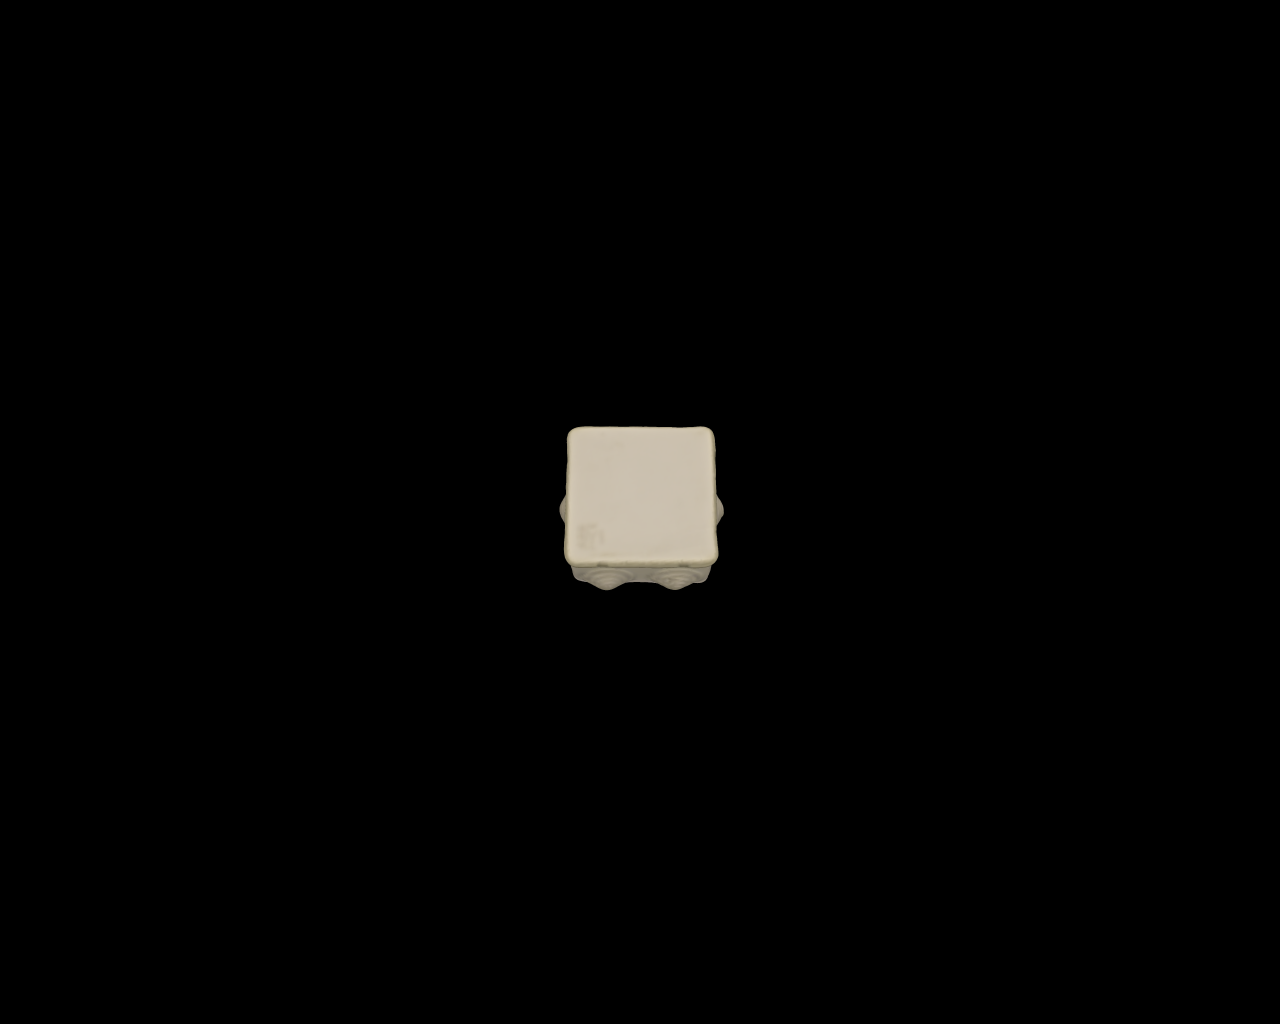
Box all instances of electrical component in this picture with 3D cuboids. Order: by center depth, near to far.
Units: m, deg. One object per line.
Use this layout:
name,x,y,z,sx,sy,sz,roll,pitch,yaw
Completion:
electrical component,0.001,-0.003,0.650,0.100,0.100,0.048,0,-21,0
